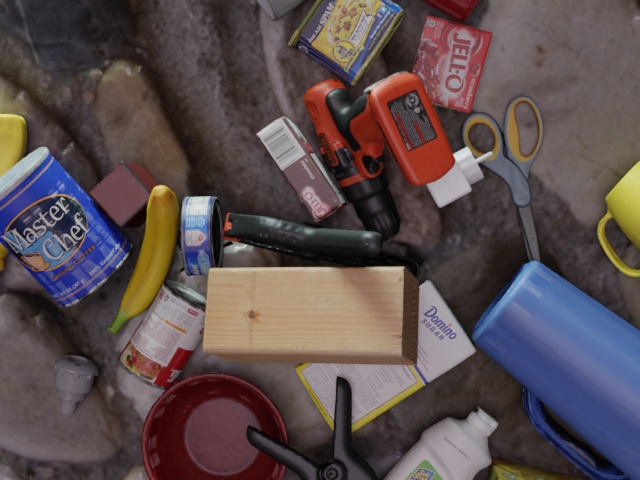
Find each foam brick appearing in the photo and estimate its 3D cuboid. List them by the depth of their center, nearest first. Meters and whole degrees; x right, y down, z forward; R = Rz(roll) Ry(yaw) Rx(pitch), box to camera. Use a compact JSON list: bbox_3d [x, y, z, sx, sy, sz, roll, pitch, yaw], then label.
[{"bbox_3d":[-0.204,-0.048,1.151,0.053,0.078,0.051,-43,88,4],"label":"foam brick"}]

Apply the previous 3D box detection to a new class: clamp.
[{"bbox_3d":[-0.007,0.001,1.107,0.210,0.164,0.036,12,81,14],"label":"clamp"},{"bbox_3d":[0.000,0.241,1.112,0.120,0.039,0.171,-21,84,5],"label":"clamp"}]

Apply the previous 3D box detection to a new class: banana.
[{"bbox_3d":[-0.178,0.015,1.139,0.037,0.069,0.198,23,122,1],"label":"banana"}]

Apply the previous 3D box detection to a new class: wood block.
[{"bbox_3d":[-0.007,0.079,1.102,0.206,0.090,0.091,0,77,16],"label":"wood block"}]

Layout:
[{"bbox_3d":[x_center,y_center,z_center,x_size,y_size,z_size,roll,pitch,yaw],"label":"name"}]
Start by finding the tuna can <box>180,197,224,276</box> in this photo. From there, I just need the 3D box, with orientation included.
[{"bbox_3d":[-0.125,-0.004,1.141,0.034,0.086,0.086,-2,93,3],"label":"tuna can"}]

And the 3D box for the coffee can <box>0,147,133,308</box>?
[{"bbox_3d":[-0.282,-0.013,1.126,0.103,0.103,0.140,-38,109,6],"label":"coffee can"}]

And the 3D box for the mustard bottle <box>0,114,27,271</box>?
[{"bbox_3d":[-0.371,-0.041,1.176,0.096,0.058,0.191,-1,93,-7],"label":"mustard bottle"}]

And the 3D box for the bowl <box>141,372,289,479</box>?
[{"bbox_3d":[-0.110,0.220,1.166,0.162,0.055,0.162,0,93,5],"label":"bowl"}]

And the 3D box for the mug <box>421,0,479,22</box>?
[{"bbox_3d":[0.132,-0.276,1.092,0.081,0.117,0.093,30,107,-2],"label":"mug"}]

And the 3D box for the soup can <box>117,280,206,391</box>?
[{"bbox_3d":[-0.165,0.103,1.159,0.068,0.068,0.102,32,94,3],"label":"soup can"}]

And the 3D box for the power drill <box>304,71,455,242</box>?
[{"bbox_3d":[0.061,-0.085,1.073,0.057,0.188,0.184,-30,98,-21],"label":"power drill"}]

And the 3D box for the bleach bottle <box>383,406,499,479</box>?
[{"bbox_3d":[0.108,0.289,1.146,0.102,0.068,0.251,39,93,2],"label":"bleach bottle"}]

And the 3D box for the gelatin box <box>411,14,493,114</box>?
[{"bbox_3d":[0.137,-0.187,1.135,0.073,0.030,0.089,17,94,4],"label":"gelatin box"}]

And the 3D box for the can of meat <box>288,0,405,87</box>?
[{"bbox_3d":[0.030,-0.225,1.131,0.084,0.057,0.102,34,96,1],"label":"can of meat"}]

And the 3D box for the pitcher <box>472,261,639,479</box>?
[{"bbox_3d":[0.275,0.141,1.098,0.243,0.145,0.149,38,83,6],"label":"pitcher"}]

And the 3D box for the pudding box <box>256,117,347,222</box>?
[{"bbox_3d":[-0.017,-0.073,1.126,0.039,0.090,0.113,-32,89,4],"label":"pudding box"}]

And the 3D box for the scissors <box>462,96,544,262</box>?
[{"bbox_3d":[0.196,-0.054,1.144,0.096,0.016,0.202,4,93,7],"label":"scissors"}]

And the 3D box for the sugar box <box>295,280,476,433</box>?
[{"bbox_3d":[0.070,0.128,1.150,0.176,0.048,0.093,-33,86,3],"label":"sugar box"}]
